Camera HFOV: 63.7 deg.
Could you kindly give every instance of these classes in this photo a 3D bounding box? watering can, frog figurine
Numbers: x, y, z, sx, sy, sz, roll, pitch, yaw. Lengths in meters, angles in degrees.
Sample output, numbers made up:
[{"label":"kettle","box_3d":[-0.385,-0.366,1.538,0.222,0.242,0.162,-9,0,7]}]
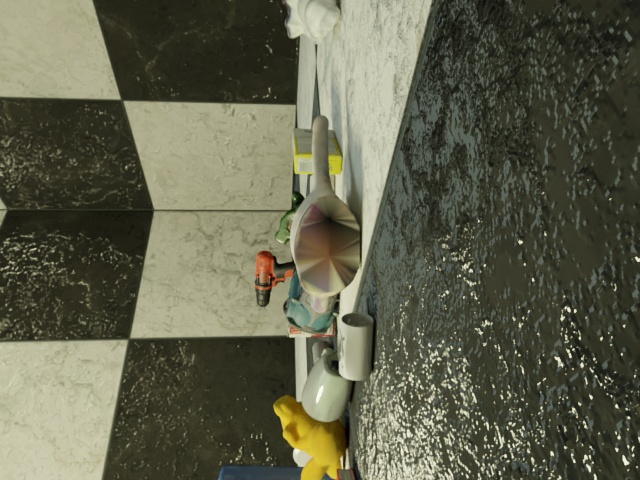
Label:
[{"label":"watering can","box_3d":[0.003,-0.043,0.857,0.104,0.346,0.225,0,5,-6]},{"label":"frog figurine","box_3d":[0.001,-0.486,1.086,0.123,0.136,0.161,-2,17,-42]}]
